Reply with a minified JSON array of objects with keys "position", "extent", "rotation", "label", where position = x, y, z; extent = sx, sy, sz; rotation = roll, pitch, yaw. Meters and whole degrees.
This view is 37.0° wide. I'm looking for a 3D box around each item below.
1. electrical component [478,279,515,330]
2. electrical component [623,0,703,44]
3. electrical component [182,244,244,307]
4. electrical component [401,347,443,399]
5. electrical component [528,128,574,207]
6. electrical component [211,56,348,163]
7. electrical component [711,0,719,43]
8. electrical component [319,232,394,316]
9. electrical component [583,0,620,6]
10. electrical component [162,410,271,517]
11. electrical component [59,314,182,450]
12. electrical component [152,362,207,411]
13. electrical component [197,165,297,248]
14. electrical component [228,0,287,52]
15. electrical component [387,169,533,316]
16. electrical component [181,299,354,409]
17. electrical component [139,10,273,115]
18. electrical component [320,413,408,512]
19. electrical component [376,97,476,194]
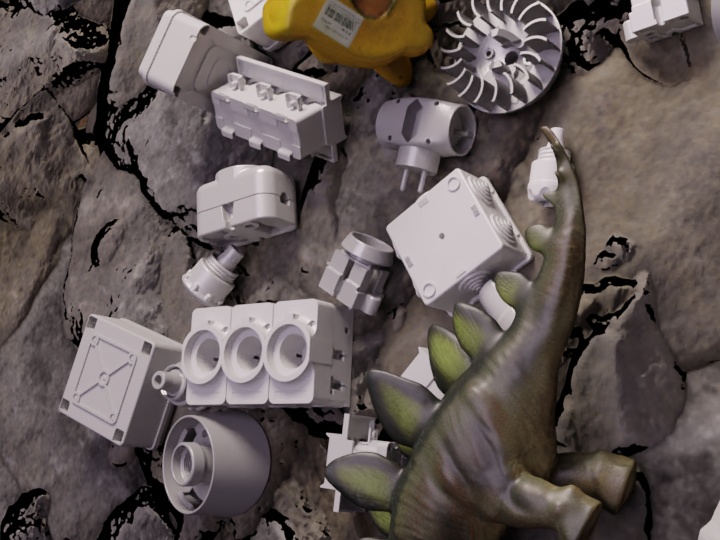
[{"position":[0.120,0.030,0.847],"extent":[0.040,0.040,0.046],"rotation":[-48,50,18],"label":"electrical component"},{"position":[0.230,-0.209,0.819],"extent":[0.066,0.048,0.055],"rotation":[-15,78,33],"label":"electrical component"},{"position":[-0.138,0.003,1.041],"extent":[0.062,0.048,0.048],"rotation":[-48,56,9],"label":"electrical component"},{"position":[0.064,0.101,0.870],"extent":[0.064,0.042,0.081],"rotation":[46,107,31],"label":"electrical component"},{"position":[0.153,-0.082,0.852],"extent":[0.035,0.035,0.061],"rotation":[2,78,37],"label":"electrical component"},{"position":[-0.079,-0.147,1.012],"extent":[0.121,0.063,0.078],"rotation":[24,135,38],"label":"electrical component"},{"position":[0.290,-0.191,0.740],"extent":[0.064,0.099,0.099],"rotation":[23,93,44],"label":"electrical component"},{"position":[0.000,0.000,0.939],"extent":[0.066,0.048,0.055],"rotation":[34,107,37],"label":"electrical component"},{"position":[0.186,-0.257,0.864],"extent":[0.064,0.042,0.081],"rotation":[-44,58,16],"label":"electrical component"},{"position":[-0.138,0.180,1.001],"extent":[0.099,0.064,0.099],"rotation":[-10,76,49],"label":"electrical component"},{"position":[-0.236,0.111,1.079],"extent":[0.109,0.056,0.108],"rotation":[19,91,38],"label":"electrical component"},{"position":[-0.171,0.109,1.028],"extent":[0.048,0.062,0.048],"rotation":[-9,74,34],"label":"electrical component"},{"position":[-0.109,-0.063,1.028],"extent":[0.095,0.054,0.059],"rotation":[-14,71,33],"label":"electrical component"},{"position":[-0.077,-0.291,1.056],"extent":[0.109,0.056,0.108],"rotation":[-31,63,27],"label":"electrical component"},{"position":[0.079,-0.023,0.883],"extent":[0.100,0.048,0.099],"rotation":[-39,60,23],"label":"electrical component"},{"position":[-0.085,0.078,0.972],"extent":[0.150,0.062,0.089],"rotation":[-6,76,35],"label":"electrical component"},{"position":[-0.151,-0.198,1.053],"extent":[0.057,0.113,0.078],"rotation":[30,97,34],"label":"electrical component"},{"position":[0.007,0.163,0.898],"extent":[0.064,0.042,0.081],"rotation":[1,80,32],"label":"electrical component"},{"position":[0.053,-0.105,0.925],"extent":[0.077,0.043,0.079],"rotation":[11,86,37],"label":"electrical component"}]
